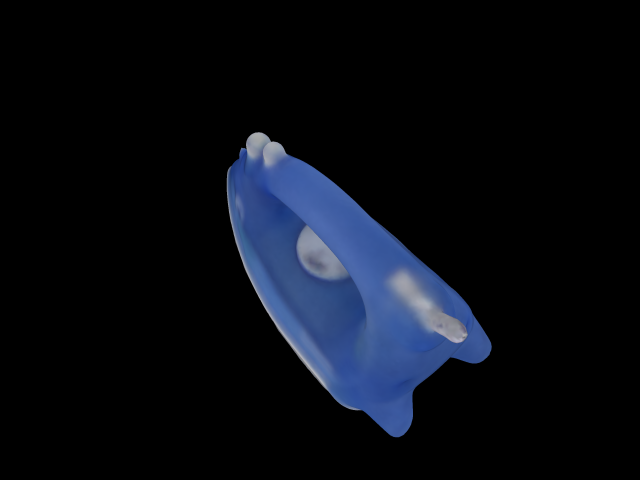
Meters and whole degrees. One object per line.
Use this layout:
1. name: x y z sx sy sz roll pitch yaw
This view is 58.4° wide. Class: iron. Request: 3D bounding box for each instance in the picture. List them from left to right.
1. iron: 0.004 0.001 0.400 0.119 0.141 0.258 -38 70 -16
